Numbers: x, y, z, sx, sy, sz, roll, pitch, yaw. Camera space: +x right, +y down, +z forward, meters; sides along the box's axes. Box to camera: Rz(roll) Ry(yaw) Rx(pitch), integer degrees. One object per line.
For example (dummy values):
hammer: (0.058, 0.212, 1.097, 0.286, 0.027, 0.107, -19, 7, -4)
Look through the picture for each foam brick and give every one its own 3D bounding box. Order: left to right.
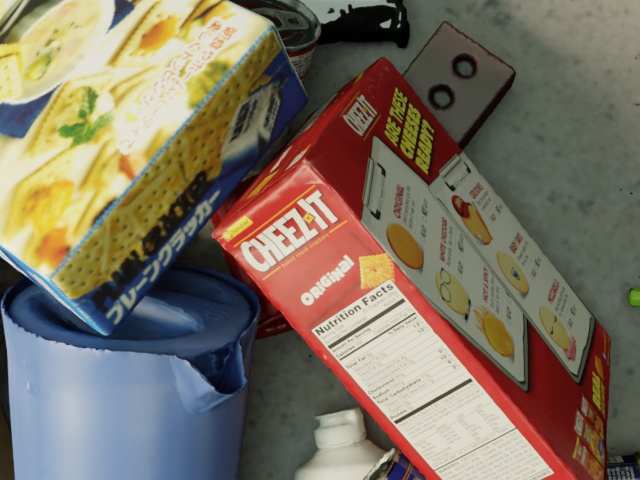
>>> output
foam brick: (0.072, -0.081, 0.634, 0.053, 0.051, 0.078, 37, 93, 7)

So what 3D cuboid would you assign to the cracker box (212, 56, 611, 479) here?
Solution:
cracker box: (0.059, 0.028, 0.546, 0.072, 0.164, 0.213, -36, 101, 28)

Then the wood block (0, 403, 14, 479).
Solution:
wood block: (-0.249, 0.129, 0.653, 0.090, 0.090, 0.206, -21, 85, 7)

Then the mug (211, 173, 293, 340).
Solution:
mug: (-0.004, 0.001, 0.630, 0.117, 0.093, 0.081, -18, 79, -24)

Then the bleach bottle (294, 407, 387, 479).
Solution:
bleach bottle: (0.044, 0.222, 0.623, 0.102, 0.068, 0.251, -12, 84, 4)

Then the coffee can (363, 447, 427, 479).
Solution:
coffee can: (0.063, 0.190, 0.545, 0.140, 0.102, 0.103, 38, 93, 6)

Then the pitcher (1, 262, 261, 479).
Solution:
pitcher: (-0.113, 0.136, 0.597, 0.145, 0.149, 0.243, 5, 108, -2)

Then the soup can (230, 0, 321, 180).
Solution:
soup can: (-0.045, -0.088, 0.620, 0.068, 0.068, 0.102, 26, 128, 8)

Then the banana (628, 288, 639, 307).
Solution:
banana: (0.251, 0.104, 0.612, 0.070, 0.037, 0.198, -28, 83, 25)

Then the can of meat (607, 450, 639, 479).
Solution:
can of meat: (0.150, 0.175, 0.611, 0.084, 0.057, 0.102, -6, 87, 10)
